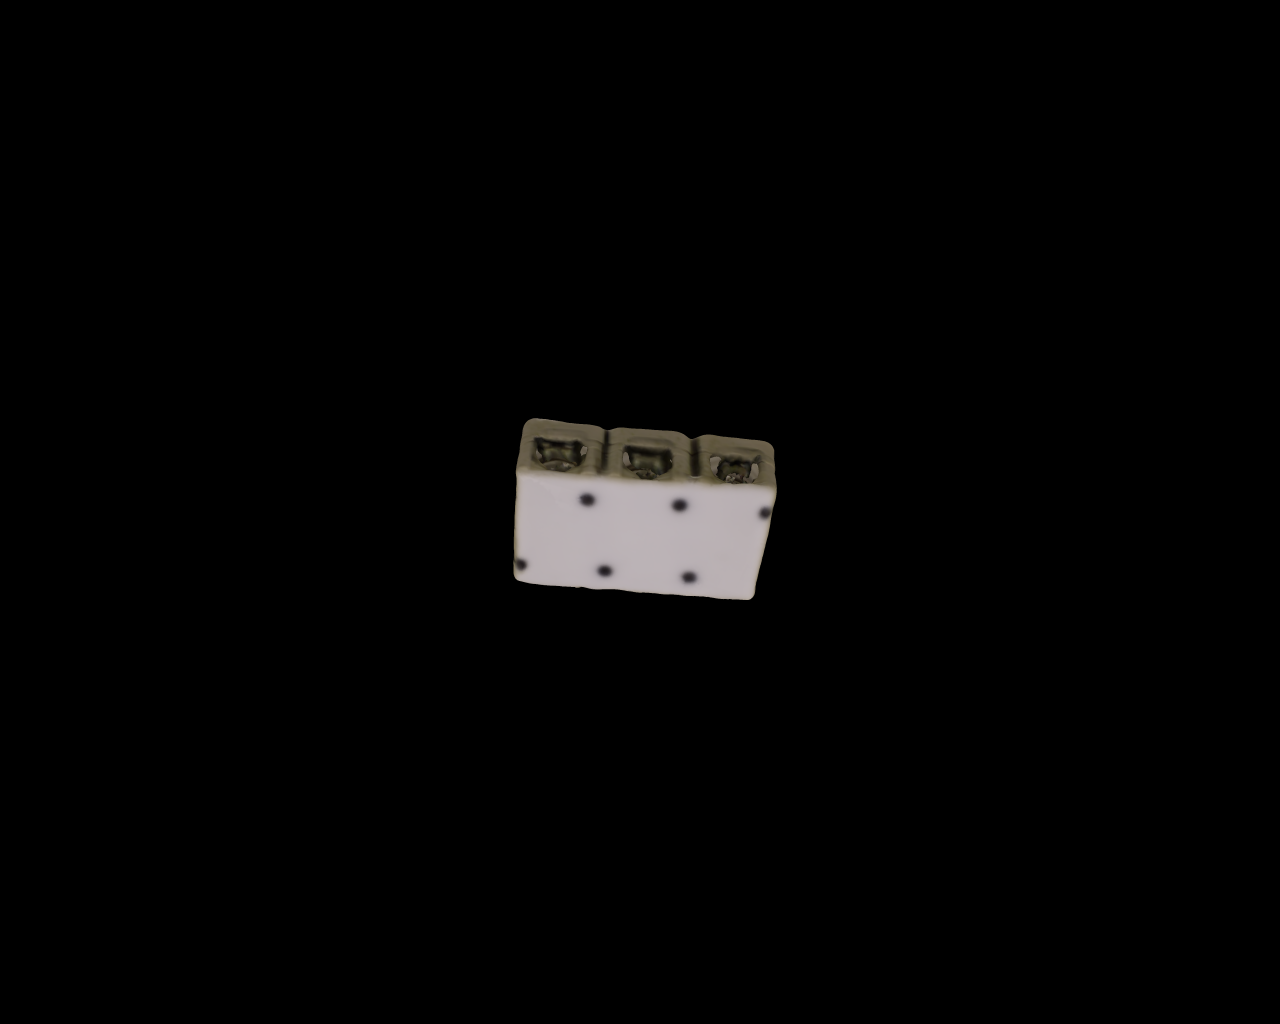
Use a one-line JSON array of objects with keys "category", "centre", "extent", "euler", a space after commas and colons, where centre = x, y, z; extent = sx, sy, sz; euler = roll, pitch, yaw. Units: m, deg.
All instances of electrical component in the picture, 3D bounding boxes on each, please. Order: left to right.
[{"category": "electrical component", "centre": [0.001, -0.003, 0.650], "extent": [0.150, 0.089, 0.062], "euler": [5, 37, -4]}]
